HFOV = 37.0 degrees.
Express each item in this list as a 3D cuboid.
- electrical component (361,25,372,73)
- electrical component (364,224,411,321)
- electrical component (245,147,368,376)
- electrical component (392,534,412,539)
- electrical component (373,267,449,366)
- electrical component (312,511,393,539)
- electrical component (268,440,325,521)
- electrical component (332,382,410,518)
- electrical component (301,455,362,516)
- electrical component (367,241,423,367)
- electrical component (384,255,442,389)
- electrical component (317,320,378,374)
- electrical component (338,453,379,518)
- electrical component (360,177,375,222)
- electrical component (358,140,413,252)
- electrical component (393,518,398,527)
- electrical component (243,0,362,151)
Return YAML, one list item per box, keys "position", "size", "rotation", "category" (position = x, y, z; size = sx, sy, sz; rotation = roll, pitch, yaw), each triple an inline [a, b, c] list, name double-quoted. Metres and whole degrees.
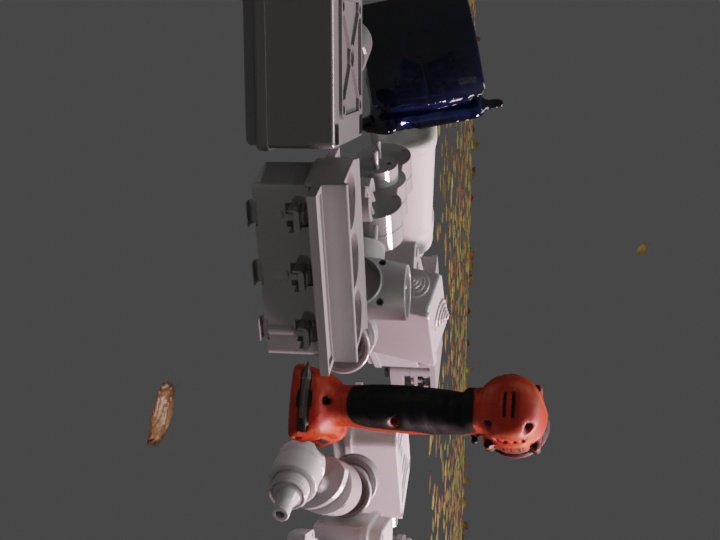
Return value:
- position: [-0.015, -0.164, 0.827]
  size: [0.078, 0.040, 0.040]
  rotation: [-75, 163, -55]
  category: "electrical component"
- position: [0.000, 0.000, 0.831]
  size: [0.044, 0.077, 0.079]
  rotation: [72, 21, -65]
  category: "electrical component"
- position: [-0.032, -0.006, 0.677]
  size: [0.078, 0.063, 0.121]
  rotation: [-71, 161, -61]
  category: "electrical component"
- position: [0.016, 0.323, 1.053]
  size: [0.109, 0.056, 0.108]
  rotation: [0, 91, -81]
  category: "electrical component"
- position: [0.030, 0.035, 0.959]
  size: [0.099, 0.100, 0.048]
  rotation: [78, 29, -56]
  category: "electrical component"
- position: [-0.007, 0.263, 0.899]
  size: [0.078, 0.057, 0.113]
  rotation: [10, 81, -81]
  category: "electrical component"
- position: [-0.045, 0.142, 0.713]
  size: [0.061, 0.035, 0.035]
  rotation: [-67, 157, -59]
  category: "electrical component"
- position: [0.012, 0.168, 0.995]
  size: [0.078, 0.057, 0.113]
  rotation: [-77, 165, -51]
  category: "electrical component"
- position: [-0.026, 0.161, 0.805]
  size: [0.081, 0.043, 0.043]
  rotation: [59, 34, -73]
  category: "electrical component"
- position: [0.034, 0.036, 1.109]
  size: [0.108, 0.056, 0.108]
  rotation: [68, 25, -69]
  category: "electrical component"
- position: [0.059, 0.066, 1.256]
  size: [0.089, 0.062, 0.150]
  rotation: [-79, 167, -45]
  category: "electrical component"
- position: [-0.010, 0.056, 0.881]
  size: [0.055, 0.045, 0.045]
  rotation: [-50, 141, -76]
  category: "electrical component"
- position: [-0.008, 0.181, 0.912]
  size: [0.055, 0.045, 0.045]
  rotation: [-10, 101, -81]
  category: "electrical component"
- position: [-0.013, -0.055, 0.834]
  size: [0.040, 0.046, 0.040]
  rotation: [2, 90, -81]
  category: "electrical component"
- position: [0.017, -0.083, 1.000]
  size: [0.138, 0.052, 0.073]
  rotation: [-77, 165, -54]
  category: "electrical component"
- position: [0.024, 0.234, 1.127]
  size: [0.043, 0.043, 0.081]
  rotation: [-53, 144, -74]
  category: "electrical component"
- position: [-0.032, -0.133, 0.673]
  size: [0.108, 0.056, 0.108]
  rotation: [-51, 142, -75]
  category: "electrical component"
